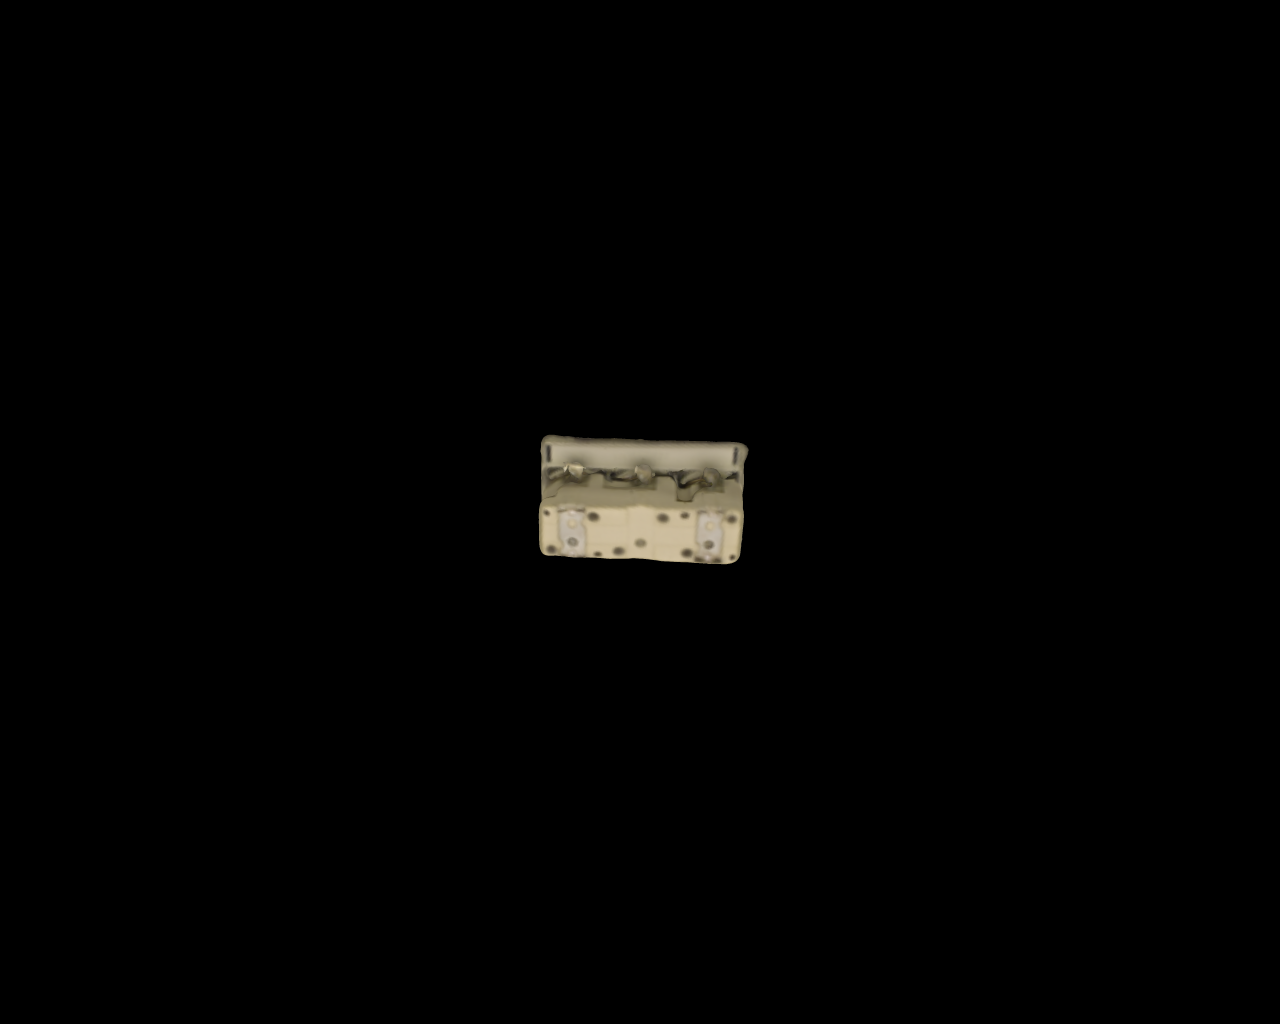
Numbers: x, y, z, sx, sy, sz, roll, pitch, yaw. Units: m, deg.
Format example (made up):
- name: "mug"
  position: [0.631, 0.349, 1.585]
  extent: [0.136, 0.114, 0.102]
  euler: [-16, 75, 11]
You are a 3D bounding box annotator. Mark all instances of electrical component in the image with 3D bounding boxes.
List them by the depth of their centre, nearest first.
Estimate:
- name: "electrical component"
  position: [0.001, -0.003, 0.650]
  extent: [0.121, 0.078, 0.063]
  euler: [3, 35, -2]
